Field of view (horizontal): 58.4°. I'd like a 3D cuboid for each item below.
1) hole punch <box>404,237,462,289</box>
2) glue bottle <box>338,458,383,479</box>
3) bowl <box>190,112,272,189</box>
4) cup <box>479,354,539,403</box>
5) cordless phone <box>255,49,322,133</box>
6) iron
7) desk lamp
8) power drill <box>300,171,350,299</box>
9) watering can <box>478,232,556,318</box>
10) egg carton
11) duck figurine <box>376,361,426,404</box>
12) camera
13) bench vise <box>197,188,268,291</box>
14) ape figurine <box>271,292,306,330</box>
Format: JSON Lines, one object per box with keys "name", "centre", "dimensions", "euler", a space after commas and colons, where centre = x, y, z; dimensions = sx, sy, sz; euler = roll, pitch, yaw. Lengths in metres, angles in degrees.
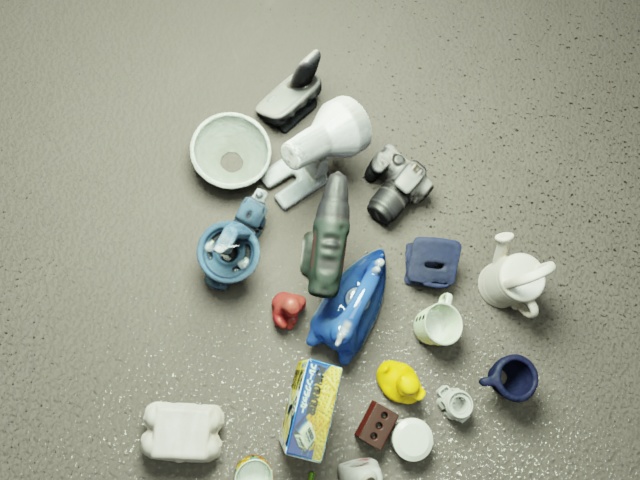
{"name": "hole punch", "centre": [0.236, 0.049, 1.196], "dimensions": [0.109, 0.091, 0.101], "euler": [6, 77, -6]}
{"name": "glue bottle", "centre": [0.081, 0.432, 1.045], "dimensions": [0.078, 0.173, 0.037], "euler": [-12, 79, -10]}
{"name": "bowl", "centre": [-0.185, -0.177, 1.198], "dimensions": [0.167, 0.074, 0.167], "euler": [2, 77, -7]}
{"name": "cup", "centre": [0.366, 0.281, 1.158], "dimensions": [0.118, 0.095, 0.092], "euler": [-6, 78, -9]}
{"name": "cordless phone", "centre": [-0.060, -0.319, 1.191], "dimensions": [0.094, 0.185, 0.148], "euler": [41, 76, 3]}
{"name": "iron", "centre": [0.077, 0.112, 1.134], "dimensions": [0.118, 0.141, 0.258], "euler": [29, 75, 0]}
{"name": "desk lamp", "centre": [-0.010, -0.174, 1.150], "dimensions": [0.203, 0.213, 0.118], "euler": [-36, 84, -14]}
{"name": "power drill", "centre": [0.010, 0.004, 1.115], "dimensions": [0.075, 0.208, 0.230], "euler": [6, 76, -6]}
{"name": "watering can", "centre": [0.398, 0.072, 1.159], "dimensions": [0.101, 0.194, 0.173], "euler": [-42, 85, -14]}
{"name": "egg carton", "centre": [-0.256, 0.359, 1.070], "dimensions": [0.150, 0.069, 0.107], "euler": [4, 77, -7]}
{"name": "duck figurine", "centre": [0.164, 0.283, 1.135], "dimensions": [0.104, 0.086, 0.077], "euler": [39, 75, 2]}
{"name": "camera", "centre": [0.152, -0.113, 1.216], "dimensions": [0.143, 0.100, 0.137], "euler": [40, 75, 3]}
{"name": "bench vise", "centre": [-0.168, -0.016, 1.089], "dimensions": [0.121, 0.219, 0.207], "euler": [10, 76, -5]}
{"name": "ape figurine", "centre": [-0.061, 0.135, 1.135], "dimensions": [0.078, 0.092, 0.076], "euler": [-28, 82, -12]}
